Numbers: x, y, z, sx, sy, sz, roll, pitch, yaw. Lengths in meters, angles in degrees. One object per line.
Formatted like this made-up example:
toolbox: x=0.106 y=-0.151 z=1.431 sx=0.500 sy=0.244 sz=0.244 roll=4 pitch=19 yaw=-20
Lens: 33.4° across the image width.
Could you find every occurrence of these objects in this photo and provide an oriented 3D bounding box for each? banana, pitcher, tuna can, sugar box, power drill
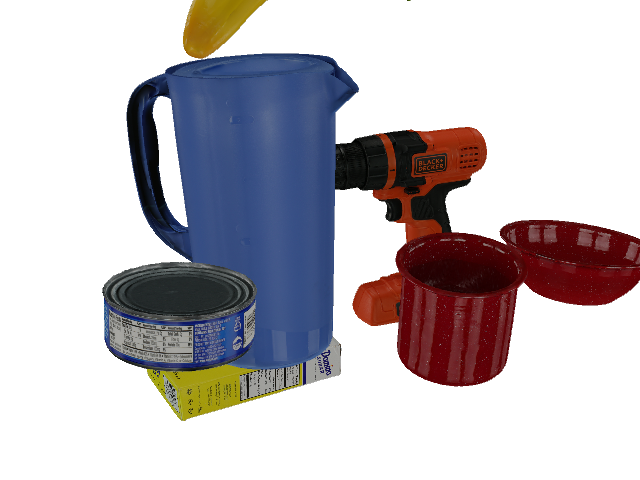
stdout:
banana: x=-0.015 y=-0.174 z=0.696 sx=0.197 sy=0.069 sz=0.037 roll=-23 pitch=-9 yaw=-33
pitcher: x=-0.059 y=-0.026 z=0.855 sx=0.144 sy=0.243 sz=0.149 roll=-12 pitch=19 yaw=-29
tuna can: x=-0.079 y=0.042 z=0.601 sx=0.086 sy=0.034 sz=0.086 roll=2 pitch=18 yaw=-1
sugar box: x=-0.077 y=0.119 z=1.073 sx=0.176 sy=0.048 sz=0.093 roll=-16 pitch=32 yaw=-24
power drill: x=0.070 y=-0.014 z=1.026 sx=0.184 sy=0.188 sz=0.057 roll=-8 pitch=26 yaw=-17

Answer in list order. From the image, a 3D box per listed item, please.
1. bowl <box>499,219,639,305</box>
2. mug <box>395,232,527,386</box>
bowl: x=0.263 y=0.026 z=1.103 sx=0.162 sy=0.055 sz=0.162 roll=5 pitch=17 yaw=-2
mug: x=0.093 y=0.046 z=0.779 sx=0.093 sy=0.081 sz=0.117 roll=-11 pitch=31 yaw=-23
